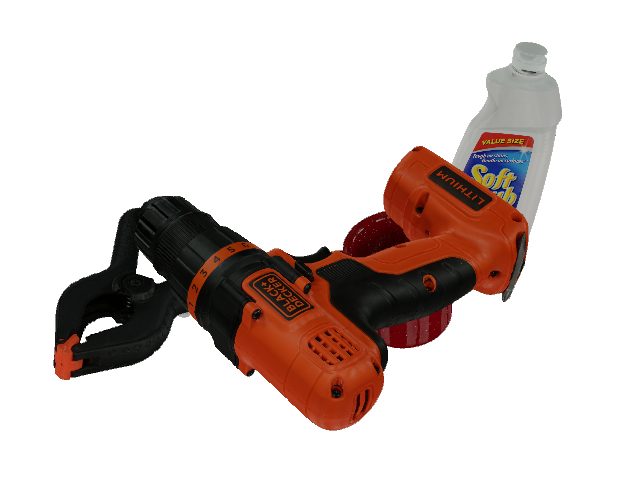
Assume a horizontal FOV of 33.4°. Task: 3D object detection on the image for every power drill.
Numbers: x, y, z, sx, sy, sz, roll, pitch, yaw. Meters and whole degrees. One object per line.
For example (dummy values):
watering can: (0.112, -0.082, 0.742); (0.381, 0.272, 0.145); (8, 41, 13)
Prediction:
power drill: (0.010, 0.009, 0.607); (0.187, 0.057, 0.185); (-26, 52, -33)

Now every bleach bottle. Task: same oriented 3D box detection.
bleach bottle: (0.171, -0.076, 1.042); (0.103, 0.251, 0.068); (21, 38, 18)

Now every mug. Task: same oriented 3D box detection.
mug: (0.055, 0.034, 0.881); (0.117, 0.081, 0.093); (1, 41, 9)

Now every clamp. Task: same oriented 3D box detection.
clamp: (-0.138, 0.035, 0.765); (0.120, 0.039, 0.171); (27, 37, 26)

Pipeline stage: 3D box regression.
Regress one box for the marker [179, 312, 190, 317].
marker: (-0.116, 0.038, 1.038); (0.020, 0.020, 0.121); (0, 25, 13)
